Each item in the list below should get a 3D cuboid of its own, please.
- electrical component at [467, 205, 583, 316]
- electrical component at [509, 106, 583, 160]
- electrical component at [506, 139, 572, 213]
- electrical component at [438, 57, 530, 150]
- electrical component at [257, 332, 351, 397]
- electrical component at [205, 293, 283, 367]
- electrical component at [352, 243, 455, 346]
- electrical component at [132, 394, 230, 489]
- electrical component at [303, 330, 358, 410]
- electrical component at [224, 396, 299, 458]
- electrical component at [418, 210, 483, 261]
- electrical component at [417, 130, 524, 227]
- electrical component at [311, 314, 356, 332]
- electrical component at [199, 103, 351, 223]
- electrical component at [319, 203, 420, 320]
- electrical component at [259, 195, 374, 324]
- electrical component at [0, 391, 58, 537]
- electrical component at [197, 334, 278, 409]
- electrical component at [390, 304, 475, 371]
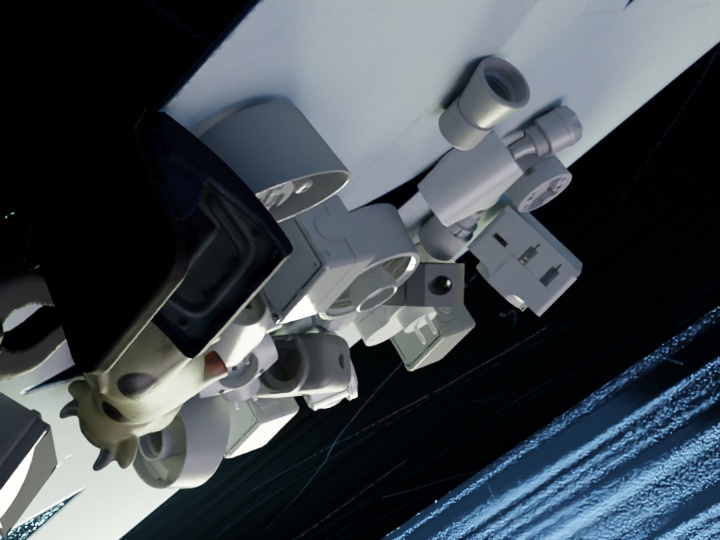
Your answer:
[{"bbox_3d":[0.157,-0.010,1.021,0.061,0.089,0.150,-47,174,11],"label":"electrical component"},{"bbox_3d":[0.155,-0.112,0.907,0.061,0.035,0.035,-28,162,-4],"label":"electrical component"},{"bbox_3d":[0.151,-0.086,0.948,0.055,0.047,0.055,-28,161,-10],"label":"electrical component"},{"bbox_3d":[0.086,-0.117,0.776,0.044,0.044,0.065,-17,161,-39],"label":"electrical component"},{"bbox_3d":[-0.063,0.090,1.010,0.095,0.053,0.059,-8,170,22],"label":"electrical component"},{"bbox_3d":[-0.091,0.038,0.893,0.079,0.043,0.077,-21,160,-30],"label":"electrical component"},{"bbox_3d":[0.051,0.037,1.069,0.052,0.073,0.138,-12,154,-46],"label":"electrical component"},{"bbox_3d":[-0.167,0.151,0.987,0.064,0.099,0.099,1,144,-49],"label":"electrical component"},{"bbox_3d":[-0.038,0.099,1.081,0.051,0.080,0.080,-22,160,-12],"label":"electrical component"},{"bbox_3d":[-0.108,0.138,1.099,0.061,0.061,0.096,-13,155,-44],"label":"electrical component"},{"bbox_3d":[0.086,-0.042,0.971,0.040,0.040,0.078,-12,154,-46],"label":"electrical component"},{"bbox_3d":[0.096,-0.072,0.900,0.077,0.044,0.079,-35,162,11],"label":"electrical component"},{"bbox_3d":[-0.022,0.041,1.028,0.035,0.035,0.061,-38,163,20],"label":"electrical component"},{"bbox_3d":[-0.061,-0.055,0.661,0.099,0.064,0.099,-28,162,-10],"label":"electrical component"},{"bbox_3d":[0.000,0.000,0.909,0.108,0.060,0.108,-28,162,-10],"label":"electrical component"},{"bbox_3d":[-0.041,-0.005,0.827,0.061,0.061,0.096,-13,155,-44],"label":"electrical component"},{"bbox_3d":[-0.274,0.146,0.809,0.078,0.057,0.113,-58,175,-29],"label":"electrical component"},{"bbox_3d":[-0.112,0.091,0.961,0.077,0.044,0.079,-26,126,-16],"label":"electrical component"},{"bbox_3d":[0.082,0.058,1.191,0.061,0.061,0.096,-17,157,-38],"label":"electrical component"}]
